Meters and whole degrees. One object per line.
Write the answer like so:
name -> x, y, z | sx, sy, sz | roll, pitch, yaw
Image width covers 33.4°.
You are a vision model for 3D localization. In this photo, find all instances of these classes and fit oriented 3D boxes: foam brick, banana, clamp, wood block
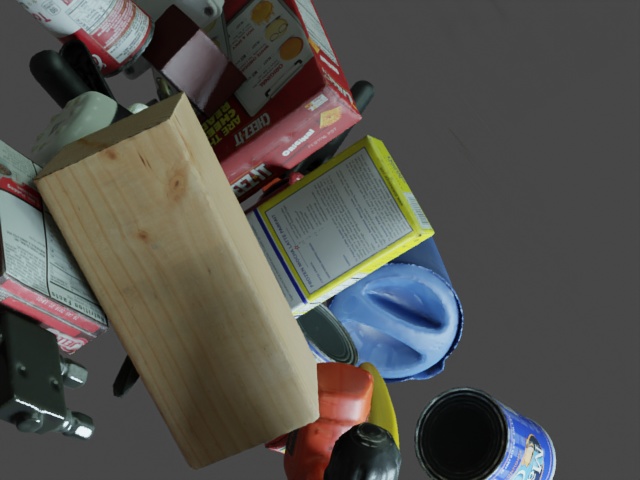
foam brick -> -0.111, -0.153, 0.922 | 0.053, 0.051, 0.078 | 45, 0, 42
banana -> 0.046, 0.174, 0.937 | 0.197, 0.037, 0.069 | -66, 136, -71
clamp -> -0.161, -0.085, 0.833 | 0.171, 0.039, 0.120 | 58, 12, -22
clamp -> -0.007, -0.073, 1.159 | 0.036, 0.165, 0.209 | 25, 33, 15
wood block -> -0.083, 0.025, 0.668 | 0.091, 0.090, 0.206 | -92, 158, -72

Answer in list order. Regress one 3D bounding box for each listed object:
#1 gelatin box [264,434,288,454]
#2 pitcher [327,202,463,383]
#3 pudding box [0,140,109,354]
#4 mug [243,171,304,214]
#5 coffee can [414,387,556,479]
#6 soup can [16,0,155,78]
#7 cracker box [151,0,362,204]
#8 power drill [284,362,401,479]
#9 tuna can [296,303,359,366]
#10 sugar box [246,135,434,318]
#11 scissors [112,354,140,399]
gelatin box -> -0.025, 0.128, 0.847 | 0.073, 0.030, 0.089 | 33, 30, -51
pitcher -> 0.062, 0.024, 1.115 | 0.145, 0.149, 0.243 | 8, 25, -6
pudding box -> -0.175, 0.002, 0.637 | 0.090, 0.039, 0.113 | 40, 26, -50
mug -> -0.034, -0.010, 0.978 | 0.093, 0.082, 0.117 | 42, 23, -42
coffee can -> 0.174, 0.219, 1.114 | 0.140, 0.103, 0.103 | 34, 29, -52
soup can -> -0.194, -0.191, 0.877 | 0.102, 0.069, 0.068 | 43, 22, -38
cracker box -> -0.069, -0.154, 0.997 | 0.072, 0.164, 0.214 | 34, 28, -48
power drill -> 0.011, 0.159, 0.696 | 0.057, 0.184, 0.187 | 10, 25, -5
tuna can -> -0.007, 0.088, 0.937 | 0.086, 0.034, 0.086 | 41, 19, -18
sugar box -> -0.006, 0.001, 0.873 | 0.093, 0.176, 0.048 | 62, 19, 11
scissors -> -0.124, 0.043, 0.747 | 0.096, 0.016, 0.201 | 56, 17, 1
